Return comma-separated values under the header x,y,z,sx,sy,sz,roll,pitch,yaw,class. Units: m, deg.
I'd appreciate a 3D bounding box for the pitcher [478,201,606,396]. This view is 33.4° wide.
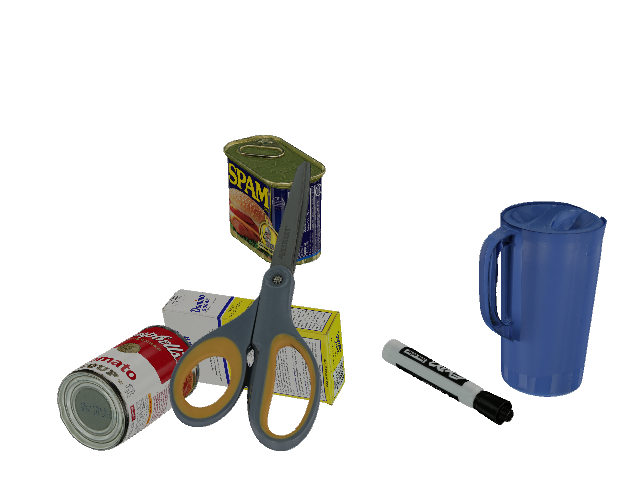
x,y,z,sx,sy,sz,roll,pitch,yaw,class
0.288,0.079,1.398,0.149,0.243,0.144,6,20,16,pitcher

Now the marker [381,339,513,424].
x,y,z,sx,sy,sz,roll,pitch,yaw,class
0.095,0.106,0.801,0.020,0.020,0.121,0,19,-45,marker

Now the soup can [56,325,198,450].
x,y,z,sx,sy,sz,roll,pitch,yaw,class
-0.153,0.116,0.852,0.069,0.068,0.102,0,15,27,soup can

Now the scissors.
x,y,z,sx,sy,sz,roll,pitch,yaw,class
-0.044,0.035,0.645,0.096,0.202,0.016,-7,-36,1,scissors

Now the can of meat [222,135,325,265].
x,y,z,sx,sy,sz,roll,pitch,yaw,class
-0.041,-0.034,0.932,0.057,0.084,0.102,-18,33,-29,can of meat

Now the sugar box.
x,y,z,sx,sy,sz,roll,pitch,yaw,class
-0.066,0.105,1.072,0.176,0.093,0.048,9,35,20,sugar box
